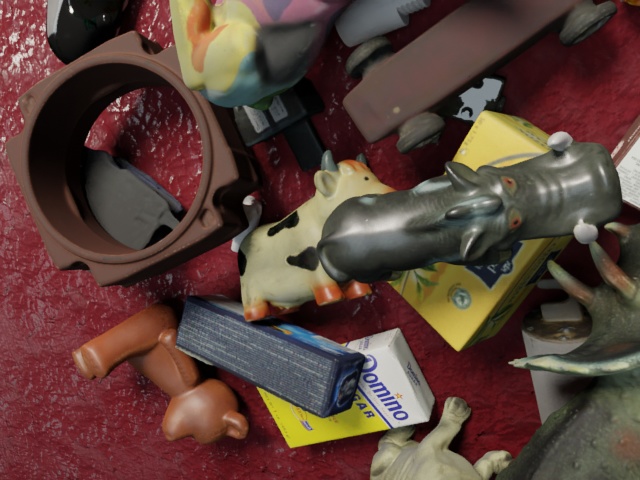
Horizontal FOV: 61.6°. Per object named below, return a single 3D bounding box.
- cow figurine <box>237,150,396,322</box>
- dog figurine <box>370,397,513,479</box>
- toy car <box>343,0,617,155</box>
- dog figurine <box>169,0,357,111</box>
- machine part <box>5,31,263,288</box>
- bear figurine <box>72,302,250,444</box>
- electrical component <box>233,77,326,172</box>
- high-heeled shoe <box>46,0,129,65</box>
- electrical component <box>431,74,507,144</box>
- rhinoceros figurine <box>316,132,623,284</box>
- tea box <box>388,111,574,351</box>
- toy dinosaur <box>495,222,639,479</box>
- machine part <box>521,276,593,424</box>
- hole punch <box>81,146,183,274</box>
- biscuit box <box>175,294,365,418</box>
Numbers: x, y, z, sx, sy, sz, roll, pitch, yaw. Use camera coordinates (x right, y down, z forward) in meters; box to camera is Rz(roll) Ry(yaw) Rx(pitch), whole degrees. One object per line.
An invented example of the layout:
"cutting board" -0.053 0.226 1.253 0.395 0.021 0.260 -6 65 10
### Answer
"cow figurine" -0.001 -0.002 0.502 0.195 0.085 0.127 -21 82 40
"dog figurine" 0.094 0.266 0.514 0.121 0.190 0.172 41 122 3
"toy car" 0.111 -0.143 0.393 0.202 0.053 0.089 -35 86 12
"dog figurine" 0.012 -0.182 0.363 0.219 0.108 0.191 6 111 19
"machine part" -0.174 -0.071 0.505 0.201 0.087 0.201 -25 86 8
"bear figurine" -0.183 0.178 0.639 0.120 0.132 0.195 -21 99 56
"electrical component" -0.038 -0.117 0.496 0.075 0.048 0.119 -19 101 28
"high-heeled shoe" -0.214 -0.290 0.506 0.145 0.086 0.248 17 101 51
"electrical component" 0.120 -0.119 0.440 0.063 0.021 0.094 20 116 14
"rhinoceros figurine" 0.089 -0.018 0.352 0.190 0.112 0.073 -12 80 26
"tea box" 0.137 -0.006 0.436 0.098 0.068 0.169 45 123 33
"toy dinosaur" 0.184 0.186 0.373 0.192 0.131 0.404 21 101 -3
"machine part" 0.231 0.142 0.469 0.079 0.079 0.243 -9 106 26
"hole punch" -0.220 -0.024 0.602 0.142 0.092 0.115 37 95 9
"biscuit box" -0.056 0.115 0.560 0.203 0.059 0.062 17 95 31
